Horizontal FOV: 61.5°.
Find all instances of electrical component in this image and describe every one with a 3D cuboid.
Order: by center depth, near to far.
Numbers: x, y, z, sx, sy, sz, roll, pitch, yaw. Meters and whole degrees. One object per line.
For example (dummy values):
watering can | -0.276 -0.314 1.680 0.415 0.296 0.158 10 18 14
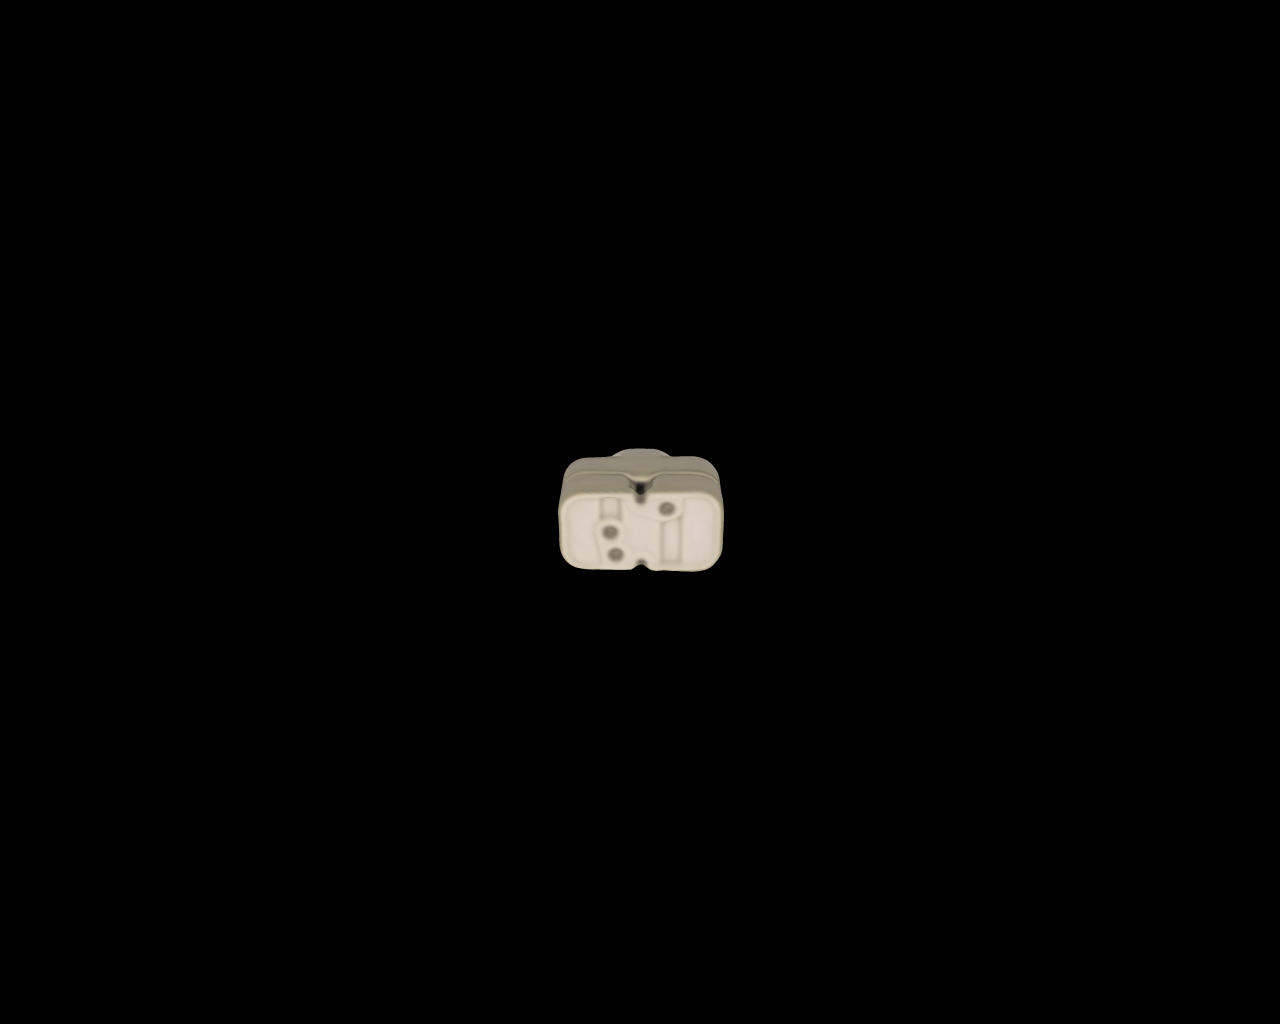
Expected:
electrical component | 0.001 -0.003 0.650 0.095 0.053 0.059 0 29 0
